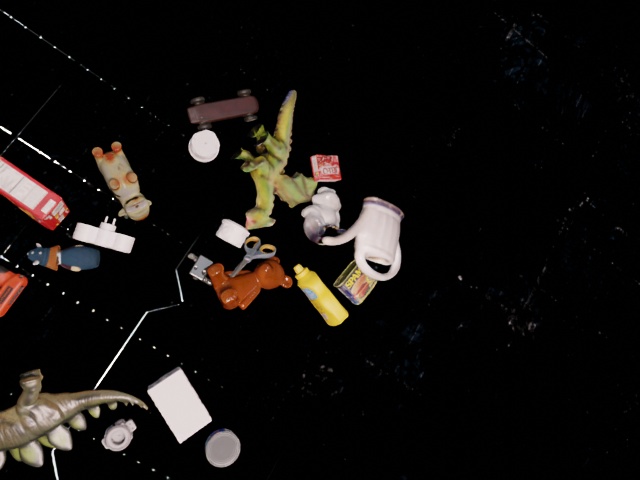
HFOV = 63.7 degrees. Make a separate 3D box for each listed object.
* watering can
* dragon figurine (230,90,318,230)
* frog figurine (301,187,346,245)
[{"bbox_3d":[0.136,-0.020,1.426,0.103,0.228,0.343,-4,-25,39],"label":"watering can"},{"bbox_3d":[-0.101,-0.206,1.438,0.239,0.417,0.122,45,-26,-27],"label":"dragon figurine"},{"bbox_3d":[0.004,-0.073,1.443,0.137,0.162,0.120,8,-39,-41],"label":"frog figurine"}]
